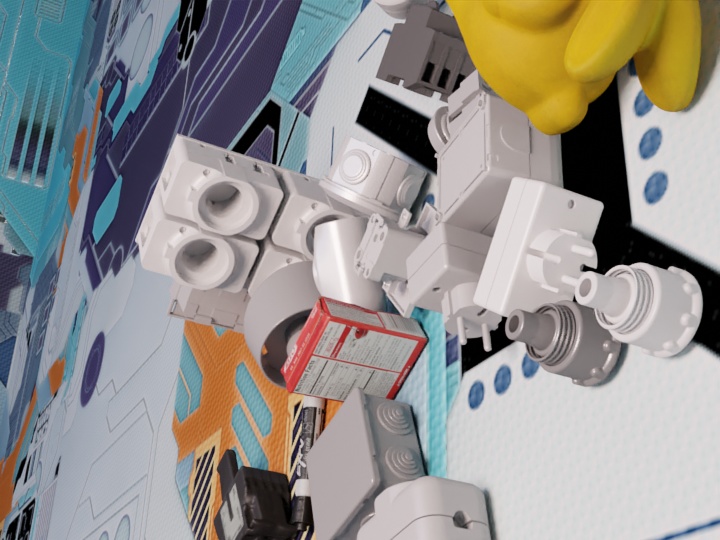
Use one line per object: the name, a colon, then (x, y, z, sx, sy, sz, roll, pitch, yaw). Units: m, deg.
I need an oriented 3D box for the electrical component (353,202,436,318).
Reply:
electrical component: (0.033, -0.011, 0.810, 0.081, 0.064, 0.042, -68, 24, 15)

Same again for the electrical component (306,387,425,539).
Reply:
electrical component: (0.004, 0.149, 0.788, 0.099, 0.048, 0.099, -57, 29, 34)

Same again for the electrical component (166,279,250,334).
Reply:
electrical component: (-0.114, 0.027, 1.036, 0.078, 0.121, 0.063, -67, 27, 15)

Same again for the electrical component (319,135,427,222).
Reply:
electrical component: (0.011, -0.072, 0.877, 0.051, 0.080, 0.080, -65, 24, 6)

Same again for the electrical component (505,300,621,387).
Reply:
electrical component: (0.112, 0.037, 0.606, 0.048, 0.062, 0.048, -44, 38, 49)

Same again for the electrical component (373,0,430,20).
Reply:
electrical component: (0.063, -0.275, 0.916, 0.052, 0.074, 0.138, 36, 97, 21)

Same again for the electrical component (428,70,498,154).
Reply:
electrical component: (0.083, -0.108, 0.785, 0.055, 0.048, 0.066, -37, 42, 43)

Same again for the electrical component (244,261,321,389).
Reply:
electrical component: (-0.047, 0.050, 0.907, 0.099, 0.099, 0.064, -62, 33, 25)

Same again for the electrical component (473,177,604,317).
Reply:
electrical component: (0.116, -0.007, 0.644, 0.076, 0.047, 0.083, 26, 99, 66)

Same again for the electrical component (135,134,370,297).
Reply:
electrical component: (-0.085, -0.031, 0.927, 0.105, 0.186, 0.060, -64, 26, 22)

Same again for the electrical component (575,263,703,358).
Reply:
electrical component: (0.141, 0.017, 0.556, 0.048, 0.062, 0.048, -45, 37, 48)

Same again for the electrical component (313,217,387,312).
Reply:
electrical component: (0.000, 0.000, 0.868, 0.044, 0.079, 0.077, -13, 84, 26)

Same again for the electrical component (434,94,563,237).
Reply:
electrical component: (0.091, -0.063, 0.726, 0.096, 0.061, 0.061, 129, 148, -57)

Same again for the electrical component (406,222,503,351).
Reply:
electrical component: (0.072, 0.019, 0.702, 0.047, 0.066, 0.076, -49, 34, 44)

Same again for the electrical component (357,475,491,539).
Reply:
electrical component: (0.040, 0.174, 0.689, 0.095, 0.054, 0.059, -51, 33, 42)
